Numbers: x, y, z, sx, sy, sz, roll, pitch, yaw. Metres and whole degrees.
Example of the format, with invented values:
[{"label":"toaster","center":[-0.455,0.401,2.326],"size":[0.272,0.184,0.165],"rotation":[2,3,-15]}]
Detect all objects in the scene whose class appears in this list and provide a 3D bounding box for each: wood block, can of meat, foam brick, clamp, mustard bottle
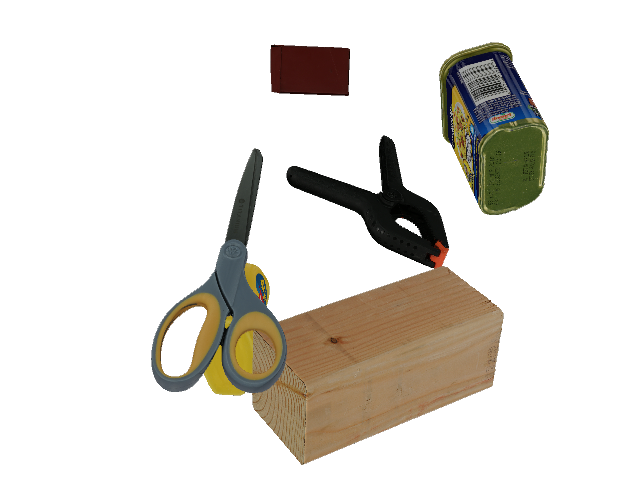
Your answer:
[{"label":"wood block","center":[0.050,0.105,0.947],"size":[0.205,0.090,0.091],"rotation":[-16,36,-27]},{"label":"can of meat","center":[0.130,-0.081,0.800],"size":[0.057,0.084,0.102],"rotation":[-16,-37,-3]},{"label":"foam brick","center":[-0.012,-0.183,1.148],"size":[0.078,0.051,0.053],"rotation":[0,11,-13]},{"label":"clamp","center":[0.069,-0.042,1.267],"size":[0.164,0.036,0.210],"rotation":[-16,52,-29]},{"label":"mustard bottle","center":[-0.089,0.079,1.174],"size":[0.058,0.096,0.191],"rotation":[2,27,2]}]

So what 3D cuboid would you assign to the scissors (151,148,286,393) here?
[{"label":"scissors","center":[-0.045,0.023,0.728],"size":[0.096,0.201,0.016],"rotation":[21,-33,11]}]
